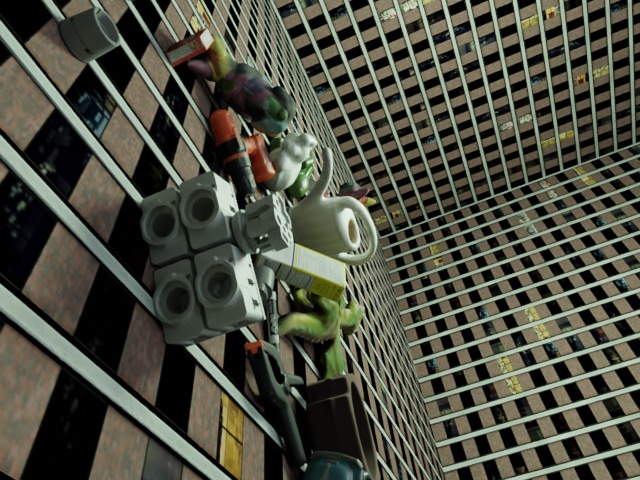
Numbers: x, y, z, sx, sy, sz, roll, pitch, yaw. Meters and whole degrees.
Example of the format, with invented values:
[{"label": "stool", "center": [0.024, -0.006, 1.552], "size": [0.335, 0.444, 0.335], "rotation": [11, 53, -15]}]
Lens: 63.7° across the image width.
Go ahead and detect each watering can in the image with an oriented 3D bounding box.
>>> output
[{"label": "watering can", "center": [0.004, -0.062, 1.229], "size": [0.341, 0.223, 0.106], "rotation": [62, 30, -33]}]

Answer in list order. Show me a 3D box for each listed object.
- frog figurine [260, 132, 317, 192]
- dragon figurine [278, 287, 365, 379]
[{"label": "frog figurine", "center": [-0.074, -0.186, 1.225], "size": [0.137, 0.159, 0.123], "rotation": [17, 55, -77]}, {"label": "dragon figurine", "center": [0.012, 0.206, 1.108], "size": [0.415, 0.121, 0.241], "rotation": [-36, 112, -62]}]
